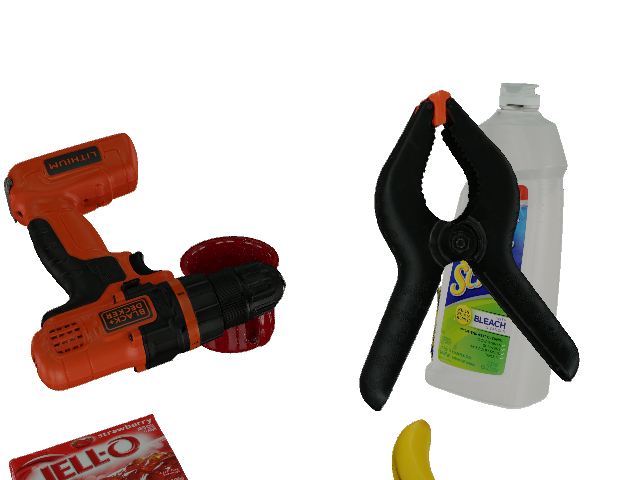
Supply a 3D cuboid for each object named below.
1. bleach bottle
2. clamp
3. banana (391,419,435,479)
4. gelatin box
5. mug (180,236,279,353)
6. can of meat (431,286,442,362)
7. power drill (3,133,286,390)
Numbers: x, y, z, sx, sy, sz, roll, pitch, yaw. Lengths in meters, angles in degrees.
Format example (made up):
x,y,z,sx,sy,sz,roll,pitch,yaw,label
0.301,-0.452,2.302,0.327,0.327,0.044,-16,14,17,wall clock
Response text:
x,y,z,sx,sy,sz,roll,pitch,yaw,label
0.143,0.001,0.852,0.103,0.251,0.067,13,15,41,bleach bottle
0.063,0.009,0.575,0.120,0.171,0.039,-16,-1,-13,clamp
0.104,0.233,1.028,0.069,0.037,0.198,9,21,-21,banana
-0.124,0.140,0.603,0.089,0.030,0.073,-15,28,-20,gelatin box
-0.078,0.058,1.009,0.093,0.081,0.117,-19,34,-29,mug
0.161,0.111,1.254,0.057,0.084,0.102,7,20,2,can of meat
-0.140,0.007,0.785,0.184,0.188,0.057,-18,-35,-20,power drill
